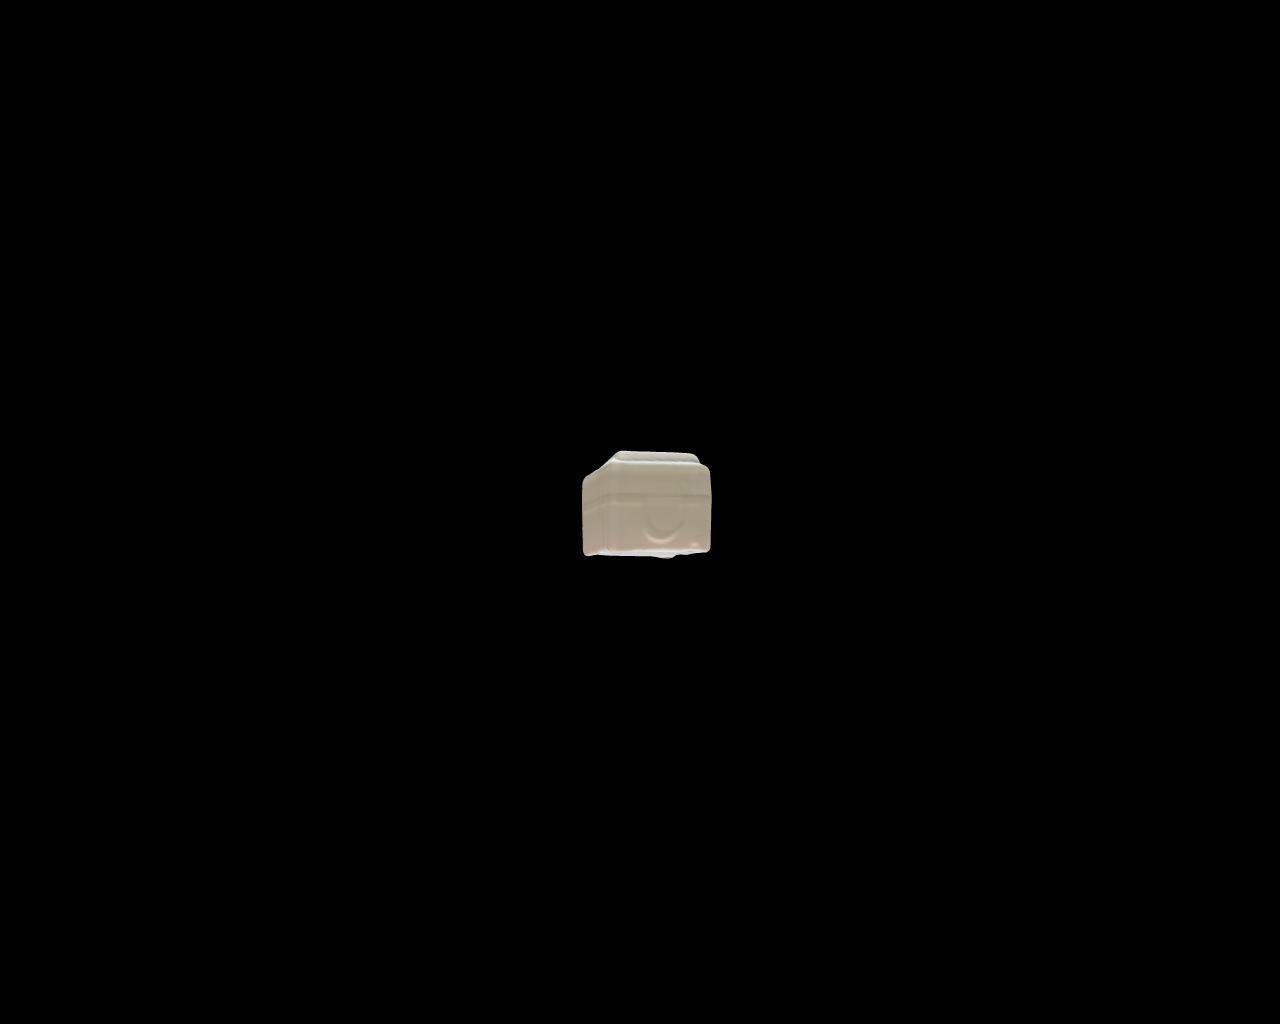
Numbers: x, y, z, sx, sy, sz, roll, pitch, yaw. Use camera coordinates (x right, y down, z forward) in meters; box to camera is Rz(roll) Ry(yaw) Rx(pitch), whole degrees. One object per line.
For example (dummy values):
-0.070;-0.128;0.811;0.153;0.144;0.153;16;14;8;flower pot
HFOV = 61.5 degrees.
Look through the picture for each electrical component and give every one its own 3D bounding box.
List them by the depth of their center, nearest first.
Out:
0.001;-0.003;0.650;0.062;0.061;0.096;1;-5;-15;electrical component
